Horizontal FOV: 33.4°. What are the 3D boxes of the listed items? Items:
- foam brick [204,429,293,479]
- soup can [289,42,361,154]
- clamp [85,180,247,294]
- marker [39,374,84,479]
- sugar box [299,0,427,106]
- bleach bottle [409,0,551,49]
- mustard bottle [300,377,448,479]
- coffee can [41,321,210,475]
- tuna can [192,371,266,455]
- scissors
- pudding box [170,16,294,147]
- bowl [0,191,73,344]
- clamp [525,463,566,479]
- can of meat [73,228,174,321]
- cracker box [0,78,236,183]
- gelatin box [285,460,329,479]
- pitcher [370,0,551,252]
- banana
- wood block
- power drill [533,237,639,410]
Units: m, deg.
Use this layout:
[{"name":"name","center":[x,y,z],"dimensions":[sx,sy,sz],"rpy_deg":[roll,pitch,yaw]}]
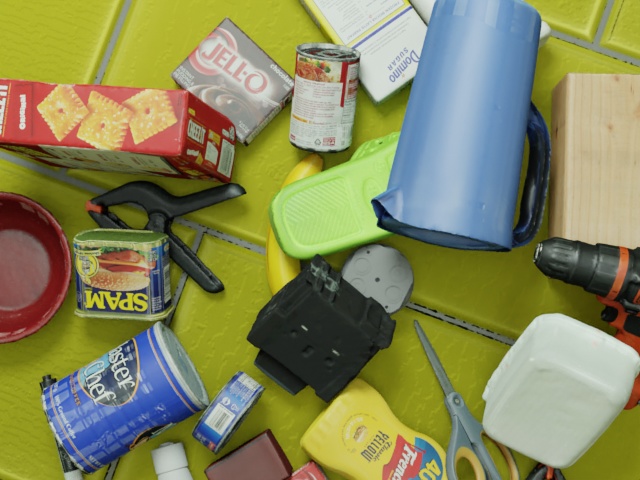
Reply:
[{"name":"foam brick","center":[-0.074,0.241,1.118],"dimensions":[0.078,0.053,0.051],"rpy_deg":[-32,86,1]},{"name":"soup can","center":[0.004,-0.149,1.117],"dimensions":[0.068,0.068,0.102],"rpy_deg":[6,113,2]},{"name":"clamp","center":[-0.167,-0.008,1.146],"dimensions":[0.171,0.039,0.120],"rpy_deg":[6,91,8]},{"name":"marker","center":[-0.277,0.203,1.143],"dimensions":[0.020,0.020,0.121],"rpy_deg":[-17,85,0]},{"name":"sugar box","center":[0.048,-0.241,1.152],"dimensions":[0.093,0.048,0.176],"rpy_deg":[-35,90,0]},{"name":"bleach bottle","center":[0.135,-0.292,1.144],"dimensions":[0.102,0.068,0.251],"rpy_deg":[-33,84,-1]},{"name":"mustard bottle","center":[0.079,0.238,1.109],"dimensions":[0.191,0.058,0.096],"rpy_deg":[40,74,3]},{"name":"coffee can","center":[-0.200,0.163,1.102],"dimensions":[0.140,0.103,0.103],"rpy_deg":[-30,86,0]},{"name":"tuna can","center":[-0.095,0.178,1.106],"dimensions":[0.034,0.086,0.086],"rpy_deg":[36,88,6]},{"name":"scissors","center":[0.134,0.186,1.112],"dimensions":[0.096,0.016,0.202],"rpy_deg":[-34,86,-40]},{"name":"pudding box","center":[-0.091,-0.170,1.153],"dimensions":[0.113,0.039,0.090],"rpy_deg":[43,88,4]},{"name":"bowl","center":[-0.338,0.031,1.139],"dimensions":[0.162,0.055,0.162],"rpy_deg":[0,86,2]},{"name":"clamp","center":[0.239,0.337,1.109],"dimensions":[0.164,0.036,0.210],"rpy_deg":[12,87,2]},{"name":"can of meat","center":[-0.206,0.035,1.118],"dimensions":[0.102,0.057,0.084],"rpy_deg":[3,105,10]},{"name":"cracker box","center":[-0.208,-0.110,1.072],"dimensions":[0.214,0.164,0.072],"rpy_deg":[6,86,13]},{"name":"gelatin box","center":[-0.011,0.288,1.123],"dimensions":[0.073,0.030,0.089],"rpy_deg":[-35,86,-1]},{"name":"pitcher","center":[0.151,-0.110,1.044],"dimensions":[0.145,0.149,0.243],"rpy_deg":[10,86,21]},{"name":"banana","center":[-0.025,0.006,1.143],"dimensions":[0.069,0.037,0.198],"rpy_deg":[-3,87,-16]},{"name":"wood block","center":[0.290,-0.062,1.108],"dimensions":[0.090,0.091,0.206],"rpy_deg":[2,86,2]},{"name":"power drill","center":[0.282,0.082,1.058],"dimensions":[0.184,0.188,0.057],"rpy_deg":[16,46,3]}]
